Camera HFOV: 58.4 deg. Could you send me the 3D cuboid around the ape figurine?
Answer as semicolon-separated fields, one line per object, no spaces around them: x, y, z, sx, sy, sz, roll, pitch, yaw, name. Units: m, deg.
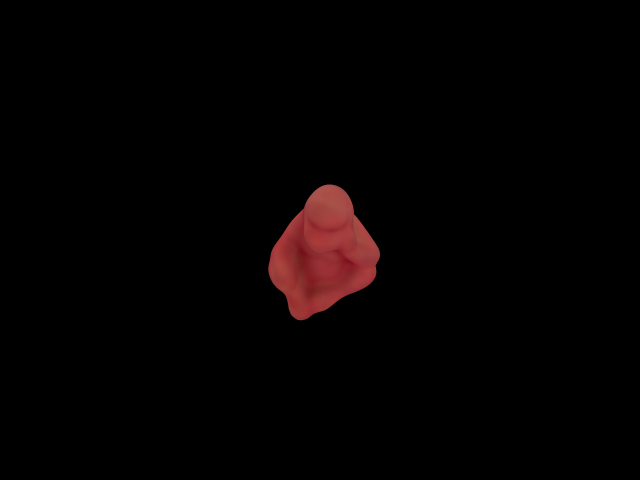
0.004;0.001;0.400;0.077;0.092;0.076;7;47;7;ape figurine
